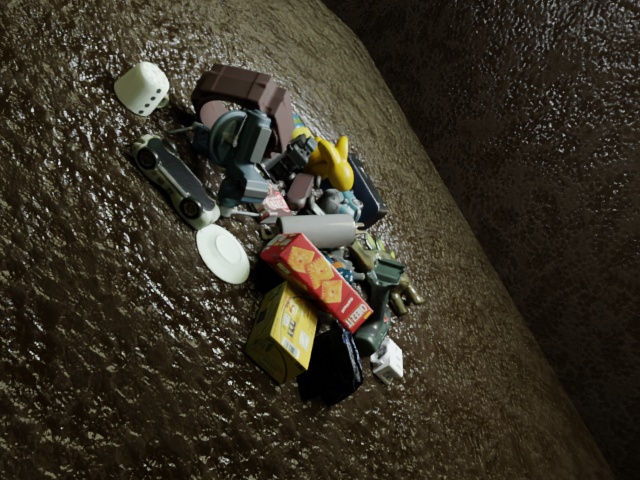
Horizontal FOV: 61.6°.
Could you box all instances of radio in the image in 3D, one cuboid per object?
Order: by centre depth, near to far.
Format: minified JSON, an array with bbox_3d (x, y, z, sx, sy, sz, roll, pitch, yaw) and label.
[{"bbox_3d":[0.091,-0.141,1.581,0.073,0.131,0.229,-5,62,-61],"label":"radio"}]

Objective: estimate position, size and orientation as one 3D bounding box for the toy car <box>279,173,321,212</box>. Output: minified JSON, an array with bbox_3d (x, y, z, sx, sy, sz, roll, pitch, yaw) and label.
[{"bbox_3d":[-0.050,-0.123,1.365,0.089,0.053,0.202,7,26,4],"label":"toy car"}]

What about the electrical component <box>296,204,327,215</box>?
[{"bbox_3d":[-0.004,-0.046,1.385,0.119,0.048,0.075,48,25,-16],"label":"electrical component"}]

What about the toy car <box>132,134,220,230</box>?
[{"bbox_3d":[-0.263,-0.108,0.986,0.201,0.056,0.073,50,31,-8],"label":"toy car"}]

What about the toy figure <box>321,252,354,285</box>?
[{"bbox_3d":[0.022,0.067,1.195,0.155,0.064,0.057,29,4,42],"label":"toy figure"}]

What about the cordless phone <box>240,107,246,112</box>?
[{"bbox_3d":[-0.153,-0.259,1.332,0.146,0.088,0.184,27,40,-8],"label":"cordless phone"}]

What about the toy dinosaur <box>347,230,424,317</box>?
[{"bbox_3d":[0.160,0.079,1.455,0.470,0.105,0.199,43,16,-52],"label":"toy dinosaur"}]

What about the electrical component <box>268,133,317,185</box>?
[{"bbox_3d":[-0.070,-0.214,1.378,0.058,0.134,0.115,49,25,-19],"label":"electrical component"}]

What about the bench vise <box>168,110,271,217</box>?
[{"bbox_3d":[-0.192,-0.171,1.093,0.241,0.223,0.129,32,28,34],"label":"bench vise"}]

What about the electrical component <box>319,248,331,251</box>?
[{"bbox_3d":[-0.001,-0.004,1.280,0.078,0.102,0.045,-48,137,-71],"label":"electrical component"}]

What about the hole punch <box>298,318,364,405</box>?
[{"bbox_3d":[0.026,0.237,1.002,0.092,0.116,0.142,41,27,-46],"label":"hole punch"}]

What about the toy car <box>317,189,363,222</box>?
[{"bbox_3d":[0.045,-0.092,1.477,0.103,0.109,0.162,19,30,-26],"label":"toy car"}]

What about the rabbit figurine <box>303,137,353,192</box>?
[{"bbox_3d":[0.038,-0.202,1.455,0.122,0.162,0.173,-12,40,-25],"label":"rabbit figurine"}]

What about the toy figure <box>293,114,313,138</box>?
[{"bbox_3d":[-0.075,-0.299,1.551,0.180,0.082,0.089,60,35,0],"label":"toy figure"}]

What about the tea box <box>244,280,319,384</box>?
[{"bbox_3d":[-0.065,0.163,0.977,0.098,0.068,0.170,48,24,-16],"label":"tea box"}]

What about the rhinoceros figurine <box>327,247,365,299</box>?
[{"bbox_3d":[0.044,0.089,1.282,0.112,0.073,0.190,30,34,-24],"label":"rhinoceros figurine"}]

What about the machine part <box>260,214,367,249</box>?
[{"bbox_3d":[-0.011,-0.018,1.198,0.243,0.079,0.079,-3,52,-19],"label":"machine part"}]

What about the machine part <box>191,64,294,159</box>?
[{"bbox_3d":[-0.165,-0.271,1.163,0.201,0.201,0.087,85,23,-62],"label":"machine part"}]

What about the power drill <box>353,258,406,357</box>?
[{"bbox_3d":[0.137,0.148,1.246,0.086,0.207,0.232,22,29,13],"label":"power drill"}]

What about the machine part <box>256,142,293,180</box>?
[{"bbox_3d":[-0.126,-0.194,1.283,0.084,0.139,0.039,47,-18,-7],"label":"machine part"}]
